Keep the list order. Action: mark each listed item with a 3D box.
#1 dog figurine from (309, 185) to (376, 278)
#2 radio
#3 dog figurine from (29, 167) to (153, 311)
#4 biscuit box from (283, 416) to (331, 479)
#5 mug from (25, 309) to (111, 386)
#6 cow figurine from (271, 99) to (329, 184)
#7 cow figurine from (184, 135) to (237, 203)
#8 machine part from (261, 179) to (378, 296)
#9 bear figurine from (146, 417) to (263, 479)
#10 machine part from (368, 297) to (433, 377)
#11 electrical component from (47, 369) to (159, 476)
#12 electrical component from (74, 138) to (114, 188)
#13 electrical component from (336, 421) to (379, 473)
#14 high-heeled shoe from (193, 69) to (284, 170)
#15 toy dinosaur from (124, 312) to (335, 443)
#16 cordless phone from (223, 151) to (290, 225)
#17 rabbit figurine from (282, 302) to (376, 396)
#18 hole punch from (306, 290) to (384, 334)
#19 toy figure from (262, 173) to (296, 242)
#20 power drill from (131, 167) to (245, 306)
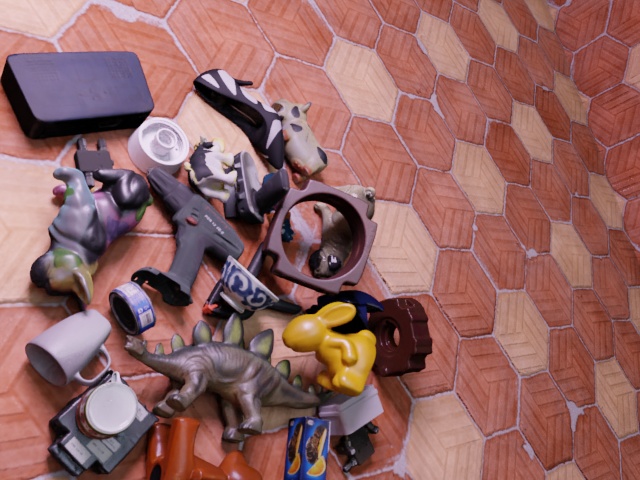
[{"bbox_3d":[0.056,-0.012,1.172,0.121,0.172,0.190,18,53,-20],"label":"dog figurine"},{"bbox_3d":[-0.423,-0.261,0.959,0.229,0.073,0.131,-20,85,-41],"label":"radio"},{"bbox_3d":[-0.362,0.002,0.867,0.191,0.108,0.219,-2,76,-33],"label":"dog figurine"},{"bbox_3d":[-0.027,0.429,0.977,0.059,0.063,0.203,21,58,-29],"label":"biscuit box"},{"bbox_3d":[-0.362,0.161,0.810,0.110,0.080,0.107,34,42,5],"label":"mug"},{"bbox_3d":[-0.048,-0.240,1.242,0.127,0.085,0.195,-32,90,-36],"label":"cow figurine"},{"bbox_3d":[-0.224,-0.150,1.055,0.098,0.068,0.167,13,35,-29],"label":"cow figurine"},{"bbox_3d":[-0.002,-0.003,1.075,0.201,0.087,0.201,22,77,-11],"label":"machine part"},{"bbox_3d":[-0.169,0.361,0.856,0.195,0.120,0.132,18,57,-34],"label":"bear figurine"},{"bbox_3d":[0.164,0.208,1.159,0.056,0.179,0.179,7,67,-35],"label":"machine part"},{"bbox_3d":[-0.331,0.279,0.803,0.115,0.058,0.134,52,48,-6],"label":"electrical component"},{"bbox_3d":[-0.400,-0.137,0.955,0.063,0.021,0.094,-5,74,-41],"label":"electrical component"},{"bbox_3d":[0.077,0.408,1.082,0.102,0.045,0.078,-15,79,-42],"label":"electrical component"},{"bbox_3d":[-0.172,-0.257,1.156,0.145,0.086,0.248,-16,78,-37],"label":"high-heeled shoe"},{"bbox_3d":[-0.134,0.245,0.947,0.470,0.105,0.198,35,47,-35],"label":"toy dinosaur"},{"bbox_3d":[-0.121,-0.121,1.064,0.089,0.184,0.146,1,71,-34],"label":"cordless phone"},{"bbox_3d":[0.017,0.191,1.004,0.173,0.122,0.162,28,82,-8],"label":"rabbit figurine"},{"bbox_3d":[0.060,0.147,1.130,0.115,0.142,0.092,55,46,-22],"label":"hole punch"},{"bbox_3d":[-0.089,-0.066,1.150,0.064,0.058,0.154,0,74,-38],"label":"toy figure"},{"bbox_3d":[-0.259,0.002,0.977,0.232,0.086,0.207,39,44,-22],"label":"power drill"}]
